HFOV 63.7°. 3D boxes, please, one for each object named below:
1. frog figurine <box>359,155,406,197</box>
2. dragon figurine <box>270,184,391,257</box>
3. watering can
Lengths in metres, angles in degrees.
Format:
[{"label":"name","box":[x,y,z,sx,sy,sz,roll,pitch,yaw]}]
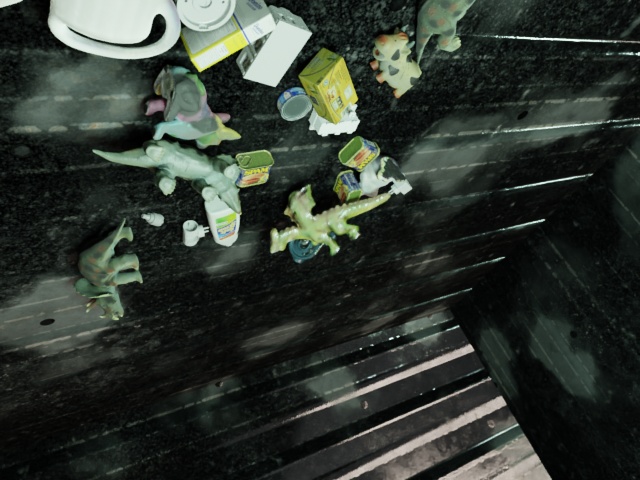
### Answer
[{"label":"frog figurine","box":[0.185,-0.211,1.710,0.158,0.139,0.123,-22,91,54]},{"label":"dragon figurine","box":[0.005,-0.083,1.645,0.407,0.239,0.125,-41,36,13]},{"label":"watering can","box":[-0.387,-0.403,0.825,0.220,0.347,0.106,-53,45,40]}]
